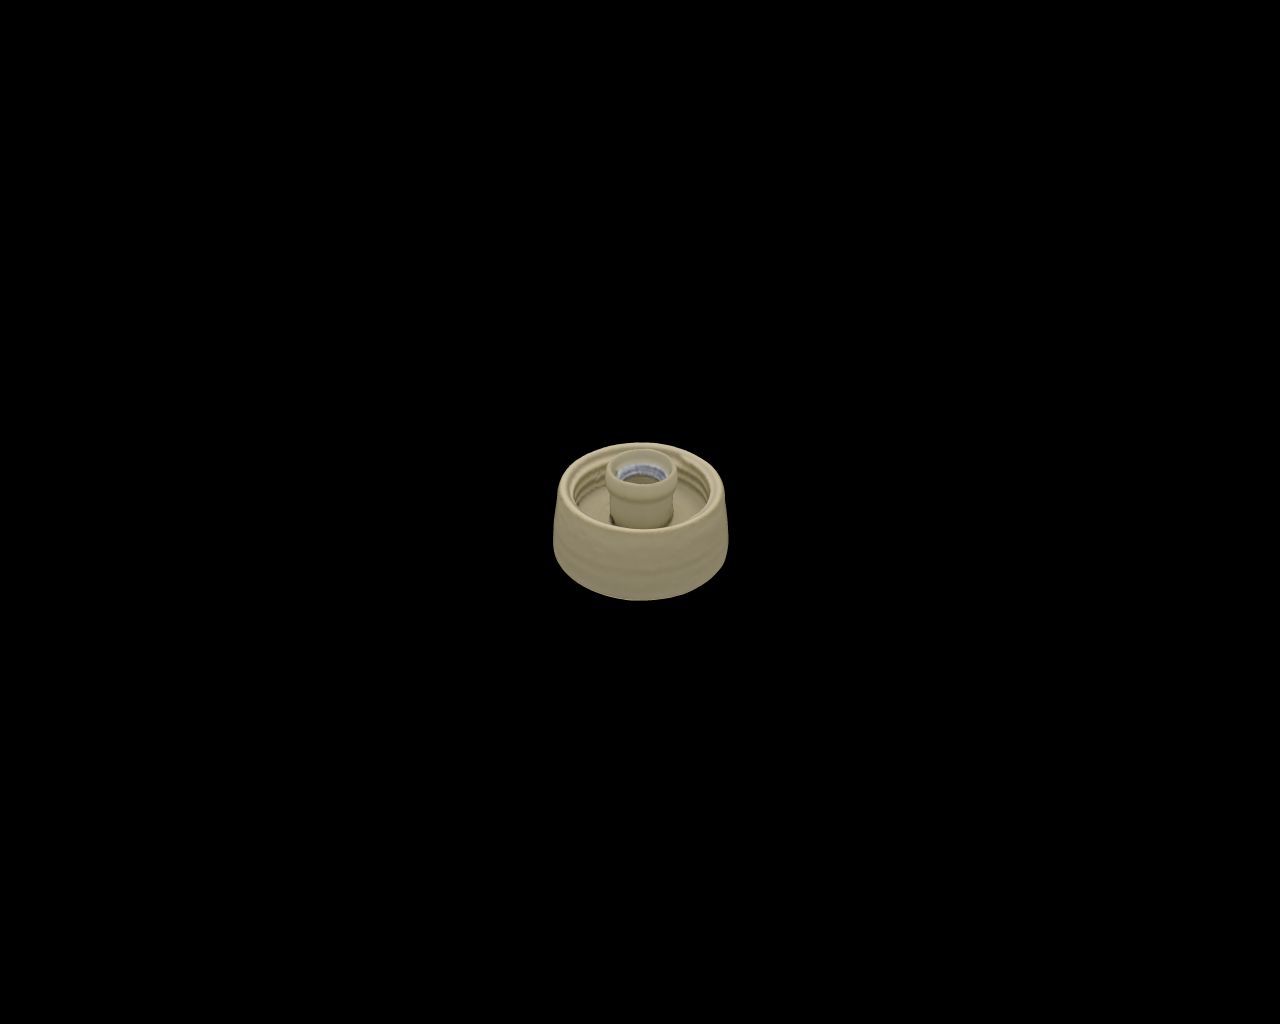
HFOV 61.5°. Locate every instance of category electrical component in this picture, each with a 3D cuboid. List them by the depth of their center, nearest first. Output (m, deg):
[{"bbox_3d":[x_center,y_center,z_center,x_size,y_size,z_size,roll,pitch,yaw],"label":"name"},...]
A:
[{"bbox_3d":[0.001,-0.003,0.650,0.108,0.060,0.108,0,34,0],"label":"electrical component"}]
